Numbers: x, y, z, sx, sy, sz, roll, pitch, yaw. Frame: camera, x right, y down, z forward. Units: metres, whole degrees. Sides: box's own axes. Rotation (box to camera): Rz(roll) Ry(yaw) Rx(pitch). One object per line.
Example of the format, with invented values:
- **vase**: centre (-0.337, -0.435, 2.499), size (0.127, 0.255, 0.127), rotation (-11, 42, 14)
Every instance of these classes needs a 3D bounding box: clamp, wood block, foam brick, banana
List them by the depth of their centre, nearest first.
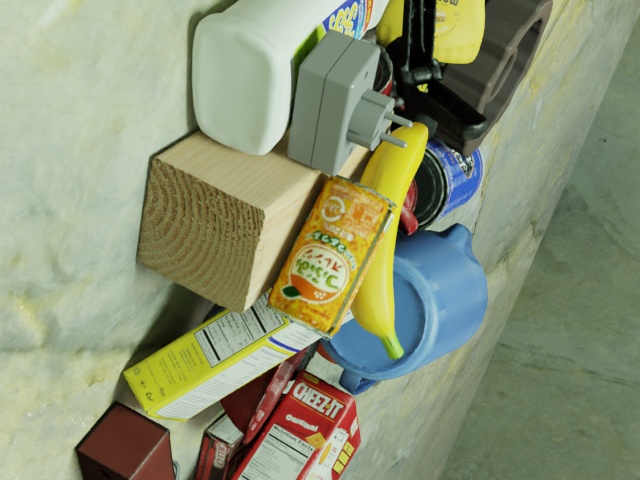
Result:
- **wood block**: centre (-0.035, -0.043, 0.793), size (0.205, 0.091, 0.090), rotation (-43, 153, -52)
- **banana**: centre (0.048, -0.013, 0.810), size (0.069, 0.037, 0.197), rotation (42, 53, -55)
- **foam brick**: centre (-0.148, 0.173, 0.822), size (0.051, 0.053, 0.078), rotation (-53, 158, -35)
- **clamp**: centre (0.082, -0.148, 0.901), size (0.210, 0.036, 0.164), rotation (152, -73, -78)

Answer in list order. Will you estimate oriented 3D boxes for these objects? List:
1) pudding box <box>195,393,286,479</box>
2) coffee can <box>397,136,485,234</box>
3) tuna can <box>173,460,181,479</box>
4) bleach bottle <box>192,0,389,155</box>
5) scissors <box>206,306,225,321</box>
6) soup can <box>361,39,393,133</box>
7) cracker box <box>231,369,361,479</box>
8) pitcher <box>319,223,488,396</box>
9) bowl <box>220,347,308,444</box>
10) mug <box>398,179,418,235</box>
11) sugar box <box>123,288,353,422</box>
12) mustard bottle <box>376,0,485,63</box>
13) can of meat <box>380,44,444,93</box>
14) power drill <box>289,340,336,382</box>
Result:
- **pudding box**: centre (-0.082, 0.211, 1.093), size (0.113, 0.039, 0.090), rotation (-38, 149, -55)
- **coffee can**: centre (0.114, -0.071, 1.176), size (0.140, 0.103, 0.103), rotation (-28, 139, -63)
- **tuna can**: centre (-0.155, 0.216, 0.894), size (0.086, 0.034, 0.086), rotation (-54, 160, -31)
- **bleach bottle**: centre (-0.001, -0.168, 0.777), size (0.250, 0.068, 0.103), rotation (-53, 160, -42)
- **scissors**: centre (-0.047, 0.015, 0.959), size (0.201, 0.016, 0.096), rotation (-53, 164, -33)
- **soup can**: centre (0.028, -0.115, 0.920), size (0.068, 0.068, 0.102), rotation (-57, 161, -25)
- **cracker box**: centre (-0.043, 0.256, 1.084), size (0.213, 0.072, 0.164), rotation (-56, 162, -20)
- **pitcher**: centre (0.072, 0.069, 0.997), size (0.242, 0.145, 0.149), rotation (-8, 88, -74)
- **bowl**: centre (-0.051, 0.105, 0.984), size (0.162, 0.055, 0.162), rotation (-59, 173, -12)
- **mug**: centre (0.047, -0.049, 0.999), size (0.093, 0.117, 0.081), rotation (-40, 154, -5)
- **sugar box**: centre (-0.057, 0.079, 0.834), size (0.176, 0.048, 0.093), rotation (-34, 164, 3)
- **mustard bottle**: centre (0.115, -0.256, 0.937), size (0.058, 0.096, 0.192), rotation (-78, -179, -59)
- **can of meat**: centre (0.078, -0.144, 1.052), size (0.084, 0.057, 0.102), rotation (-67, 163, 12)
- **power drill**: centre (0.013, 0.083, 1.165), size (0.184, 0.057, 0.187), rotation (-62, 163, -11)
